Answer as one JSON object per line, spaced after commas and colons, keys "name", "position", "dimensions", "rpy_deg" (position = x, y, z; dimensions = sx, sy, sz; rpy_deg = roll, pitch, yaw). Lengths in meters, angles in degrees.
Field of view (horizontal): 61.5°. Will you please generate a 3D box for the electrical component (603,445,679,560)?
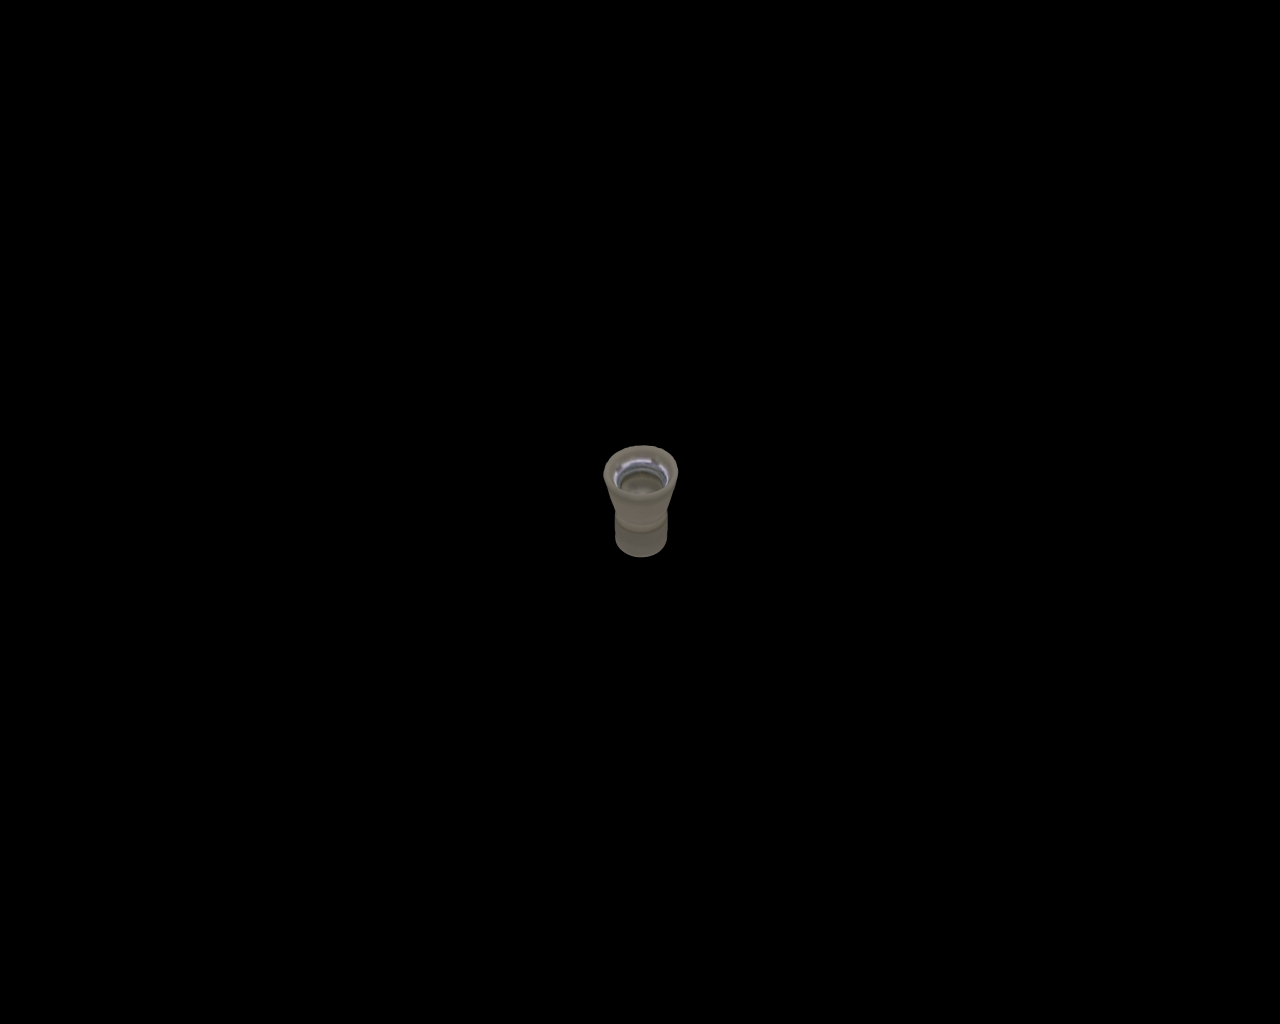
{"name": "electrical component", "position": [0.001, -0.003, 0.650], "dimensions": [0.044, 0.044, 0.065], "rpy_deg": [0, -44, 0]}
